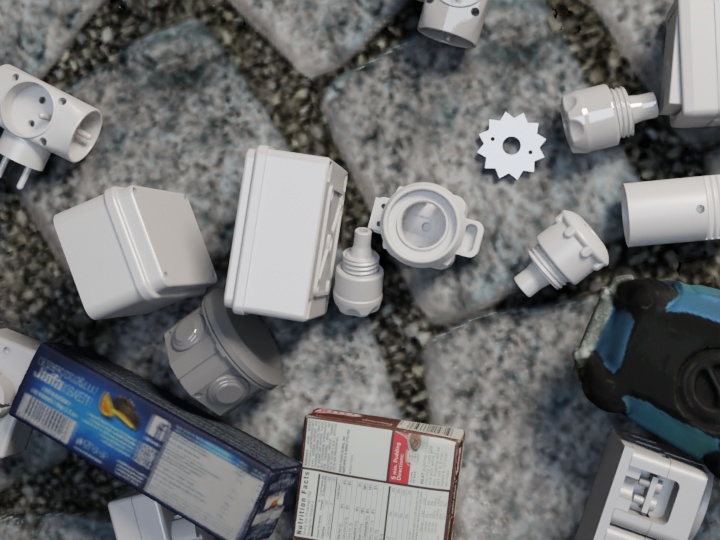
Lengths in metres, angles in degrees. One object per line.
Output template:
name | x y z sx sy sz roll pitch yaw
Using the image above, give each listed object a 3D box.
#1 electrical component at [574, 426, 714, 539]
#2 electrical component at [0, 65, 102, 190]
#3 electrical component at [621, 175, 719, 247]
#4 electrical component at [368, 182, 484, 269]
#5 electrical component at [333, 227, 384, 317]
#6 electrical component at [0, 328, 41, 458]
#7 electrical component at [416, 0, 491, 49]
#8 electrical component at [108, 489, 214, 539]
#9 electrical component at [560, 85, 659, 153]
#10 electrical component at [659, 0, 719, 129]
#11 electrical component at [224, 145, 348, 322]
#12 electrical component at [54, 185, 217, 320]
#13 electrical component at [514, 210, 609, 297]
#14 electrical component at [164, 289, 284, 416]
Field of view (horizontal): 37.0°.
electrical component | 0.176 0.189 0.705 0.062 0.089 0.150 18 92 8
electrical component | -0.242 -0.099 0.789 0.077 0.044 0.079 27 94 7
electrical component | 0.220 -0.040 0.723 0.081 0.043 0.043 -5 89 8
electrical component | 0.045 -0.030 0.741 0.078 0.057 0.058 15 92 8
electrical component | 0.000 0.000 0.750 0.035 0.035 0.061 9 118 8
electrical component | -0.266 0.090 0.776 0.047 0.076 0.083 20 93 7
electrical component | 0.054 -0.202 0.747 0.079 0.044 0.077 18 92 8
electrical component | -0.128 0.193 0.770 0.076 0.047 0.083 -15 88 8
electrical component | 0.170 -0.105 0.730 0.062 0.043 0.043 -13 88 6
electrical component | 0.231 -0.145 0.712 0.061 0.062 0.096 -2 90 8
electrical component | -0.047 -0.023 0.729 0.056 0.109 0.108 9 91 6
electrical component | -0.151 -0.013 0.741 0.057 0.113 0.078 -22 87 10
electrical component | 0.135 -0.007 0.735 0.062 0.048 0.048 -40 85 13
electrical component | -0.094 0.057 0.750 0.051 0.080 0.080 -36 85 12
